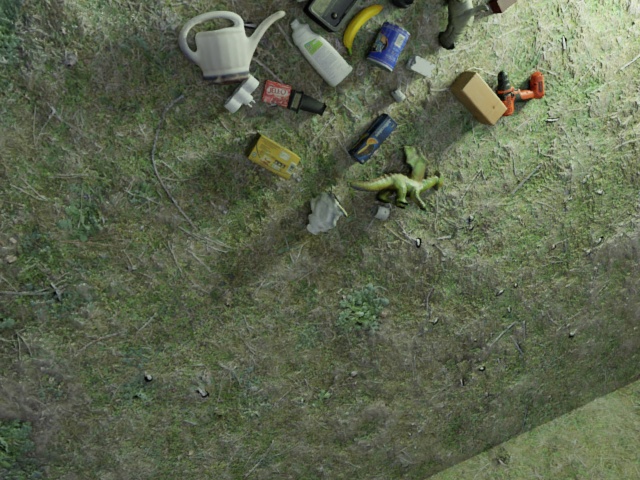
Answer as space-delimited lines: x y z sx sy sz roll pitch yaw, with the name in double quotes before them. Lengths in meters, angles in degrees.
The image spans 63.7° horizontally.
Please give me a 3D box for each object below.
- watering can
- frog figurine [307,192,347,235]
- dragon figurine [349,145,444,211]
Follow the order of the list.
"watering can" -0.269 -0.616 1.647 0.349 0.105 0.220 -12 114 -13
"frog figurine" 0.006 -0.097 1.927 0.159 0.122 0.138 -35 84 7
"dragon figurine" 0.322 -0.253 2.002 0.408 0.122 0.244 18 86 -25
